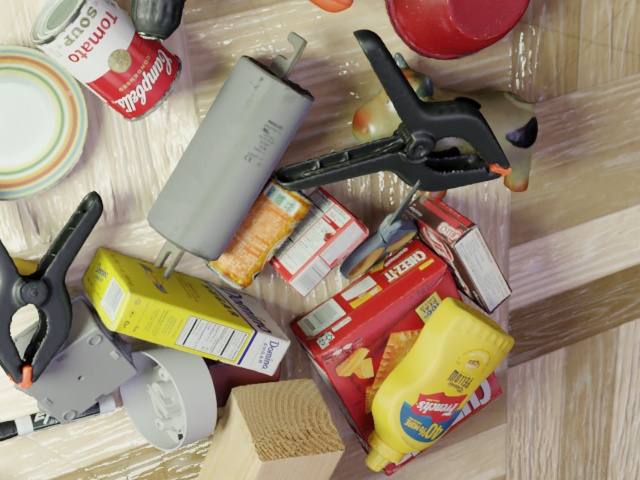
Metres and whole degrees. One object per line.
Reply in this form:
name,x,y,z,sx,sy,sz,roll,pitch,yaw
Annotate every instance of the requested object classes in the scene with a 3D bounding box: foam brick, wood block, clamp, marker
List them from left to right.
clamp,-0.233,0.034,0.885,0.120,0.039,0.171,-7,105,-25
marker,-0.253,0.167,1.002,0.121,0.020,0.020,-13,121,-22
foam brick,-0.084,0.125,1.050,0.078,0.053,0.051,-8,119,-23
wood block,-0.060,0.240,1.065,0.090,0.090,0.206,-3,136,-28
clamp,0.082,-0.097,0.929,0.209,0.036,0.165,7,130,-22

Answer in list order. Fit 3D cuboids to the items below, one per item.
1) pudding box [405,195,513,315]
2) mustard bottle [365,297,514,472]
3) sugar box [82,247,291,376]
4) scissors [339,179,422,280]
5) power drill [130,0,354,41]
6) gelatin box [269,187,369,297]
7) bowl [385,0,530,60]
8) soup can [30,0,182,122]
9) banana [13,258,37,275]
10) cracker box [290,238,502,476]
pudding box,0.141,0.012,1.087,0.039,0.090,0.113,-40,128,-5
mustard bottle,0.107,0.154,1.074,0.096,0.058,0.192,29,101,-41
sugar box,-0.120,0.066,0.972,0.175,0.093,0.048,18,106,-35
scissors,0.079,-0.019,1.016,0.096,0.016,0.202,-26,166,-35
power drill,-0.056,-0.236,0.846,0.187,0.057,0.184,7,99,-34
gelatin box,-0.007,0.001,1.011,0.089,0.073,0.030,-45,128,-1
bowl,0.141,-0.235,0.974,0.161,0.055,0.162,-13,121,-22
soup can,-0.168,-0.150,0.844,0.068,0.069,0.102,-48,127,2
banana,-0.308,0.049,0.895,0.197,0.037,0.070,-8,119,-25
cracker box,0.087,0.129,1.133,0.164,0.072,0.213,-34,127,-8
